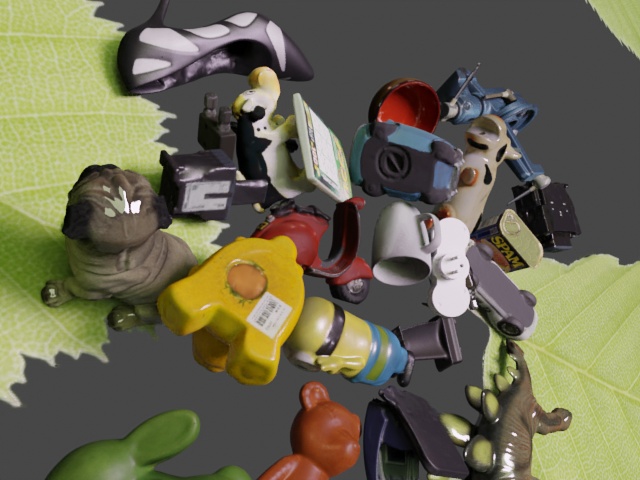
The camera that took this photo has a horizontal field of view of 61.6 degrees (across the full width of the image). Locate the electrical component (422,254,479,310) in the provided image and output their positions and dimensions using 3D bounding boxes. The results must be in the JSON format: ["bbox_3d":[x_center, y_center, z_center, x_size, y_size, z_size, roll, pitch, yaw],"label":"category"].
[{"bbox_3d":[0.188,0.059,0.803,0.045,0.078,0.102,2,77,-64],"label":"electrical component"}]

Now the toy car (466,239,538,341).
[{"bbox_3d":[0.278,0.081,0.865,0.201,0.056,0.073,44,61,-13],"label":"toy car"}]

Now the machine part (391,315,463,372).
[{"bbox_3d":[0.151,0.147,0.765,0.139,0.039,0.084,5,77,-35],"label":"machine part"}]

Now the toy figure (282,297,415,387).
[{"bbox_3d":[0.035,0.129,0.663,0.180,0.082,0.089,18,65,-26],"label":"toy figure"}]

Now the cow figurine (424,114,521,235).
[{"bbox_3d":[0.238,-0.097,0.831,0.127,0.086,0.194,-9,121,-46],"label":"cow figurine"}]

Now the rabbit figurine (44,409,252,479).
[{"bbox_3d":[-0.153,0.228,0.478,0.170,0.121,0.159,31,65,-6],"label":"rabbit figurine"}]

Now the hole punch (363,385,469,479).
[{"bbox_3d":[0.105,0.254,0.664,0.142,0.092,0.116,28,27,-43],"label":"hole punch"}]

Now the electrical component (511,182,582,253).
[{"bbox_3d":[0.429,-0.043,1.010,0.115,0.058,0.134,-1,75,-33],"label":"electrical component"}]

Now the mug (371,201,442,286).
[{"bbox_3d":[0.120,-0.005,0.756,0.080,0.109,0.107,23,50,-28],"label":"mug"}]

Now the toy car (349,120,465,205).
[{"bbox_3d":[0.130,-0.116,0.775,0.103,0.162,0.109,-39,139,-57],"label":"toy car"}]

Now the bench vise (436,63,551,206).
[{"bbox_3d":[0.311,-0.188,0.929,0.223,0.129,0.240,-8,65,-49],"label":"bench vise"}]

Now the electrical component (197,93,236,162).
[{"bbox_3d":[-0.126,-0.123,0.645,0.021,0.094,0.063,-17,47,-34],"label":"electrical component"}]

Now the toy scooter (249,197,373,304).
[{"bbox_3d":[-0.001,-0.002,0.671,0.184,0.075,0.135,18,85,-30],"label":"toy scooter"}]

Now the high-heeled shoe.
[{"bbox_3d":[-0.119,-0.211,0.673,0.248,0.086,0.145,17,69,-25],"label":"high-heeled shoe"}]

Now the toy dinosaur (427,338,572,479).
[{"bbox_3d":[0.243,0.332,0.731,0.198,0.105,0.471,30,51,-15],"label":"toy dinosaur"}]

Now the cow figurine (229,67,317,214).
[{"bbox_3d":[-0.074,-0.122,0.665,0.098,0.068,0.167,-25,104,-23],"label":"cow figurine"}]

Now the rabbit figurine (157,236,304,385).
[{"bbox_3d":[-0.089,0.068,0.546,0.122,0.173,0.162,26,51,-4],"label":"rabbit figurine"}]

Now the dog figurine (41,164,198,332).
[{"bbox_3d":[-0.158,0.013,0.498,0.172,0.191,0.121,10,69,-34],"label":"dog figurine"}]

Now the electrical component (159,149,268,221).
[{"bbox_3d":[-0.122,-0.063,0.613,0.119,0.074,0.048,-11,42,-34],"label":"electrical component"}]

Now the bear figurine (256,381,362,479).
[{"bbox_3d":[0.000,0.258,0.568,0.120,0.132,0.196,52,58,-23],"label":"bear figurine"}]
